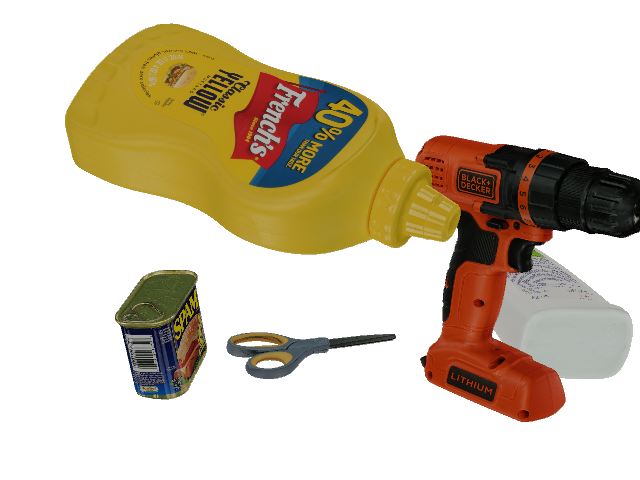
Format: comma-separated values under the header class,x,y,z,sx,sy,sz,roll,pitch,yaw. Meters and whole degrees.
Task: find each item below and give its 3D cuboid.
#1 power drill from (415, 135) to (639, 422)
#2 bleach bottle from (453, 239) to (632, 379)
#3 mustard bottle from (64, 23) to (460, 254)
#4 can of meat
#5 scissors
class,x,y,z,sx,sy,sz,roll,pitch,yaw
power drill,0.141,0.027,0.747,0.057,0.188,0.185,-11,21,-41
bleach bottle,0.191,0.042,0.997,0.102,0.068,0.251,3,21,-11
mustard bottle,-0.022,-0.042,0.516,0.192,0.058,0.096,24,50,21
can of meat,-0.146,0.088,1.002,0.057,0.084,0.102,-1,26,13
scissors,-0.005,0.129,1.212,0.201,0.016,0.096,2,24,-7
